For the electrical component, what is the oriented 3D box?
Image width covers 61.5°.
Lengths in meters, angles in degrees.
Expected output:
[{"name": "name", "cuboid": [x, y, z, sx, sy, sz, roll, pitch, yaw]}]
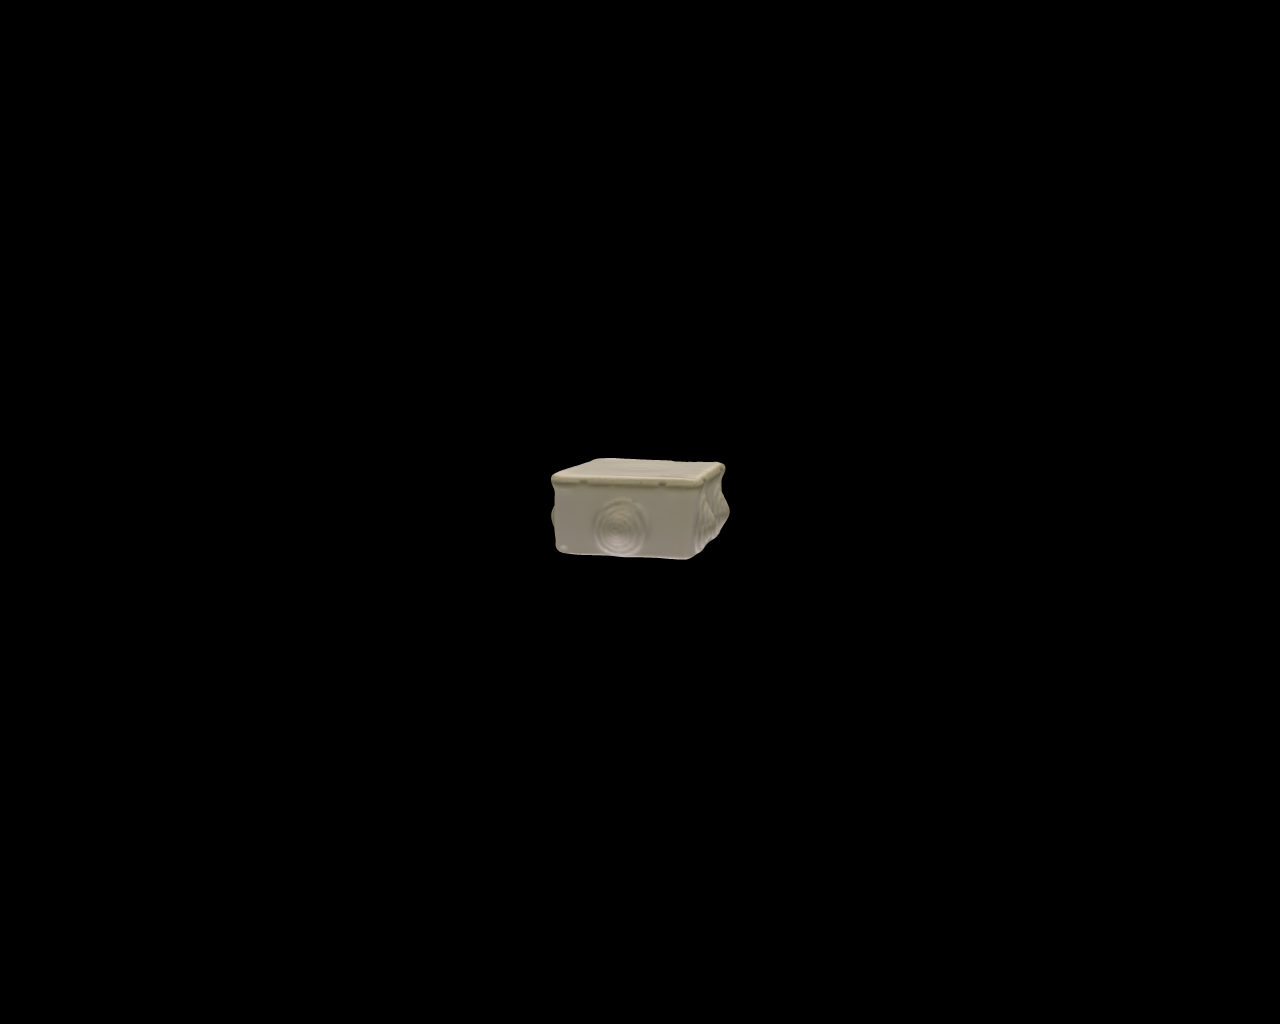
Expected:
[{"name": "electrical component", "cuboid": [0.001, -0.003, 0.650, 0.100, 0.048, 0.100, 3, 10, 15]}]
